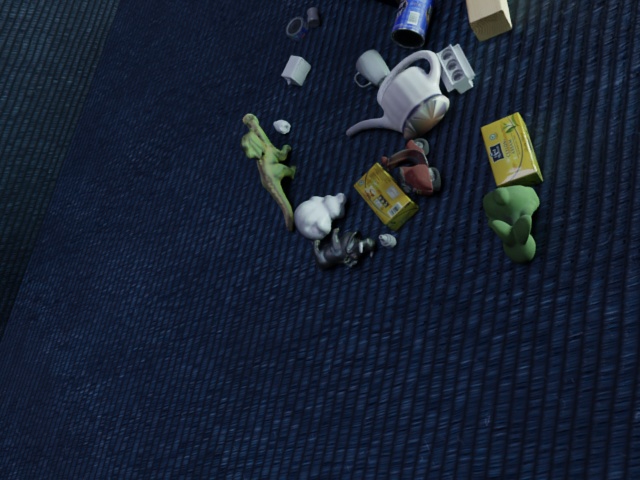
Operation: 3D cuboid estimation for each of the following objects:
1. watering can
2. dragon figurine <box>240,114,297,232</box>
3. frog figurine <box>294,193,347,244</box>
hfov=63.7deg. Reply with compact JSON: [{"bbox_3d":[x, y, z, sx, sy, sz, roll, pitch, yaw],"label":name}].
[{"bbox_3d":[0.224,-0.368,1.460,0.342,0.103,0.229,-48,51,28],"label":"watering can"},{"bbox_3d":[-0.178,-0.236,1.613,0.121,0.240,0.419,-29,56,20],"label":"dragon figurine"},{"bbox_3d":[0.005,-0.075,1.491,0.157,0.121,0.141,-41,34,32],"label":"frog figurine"}]
